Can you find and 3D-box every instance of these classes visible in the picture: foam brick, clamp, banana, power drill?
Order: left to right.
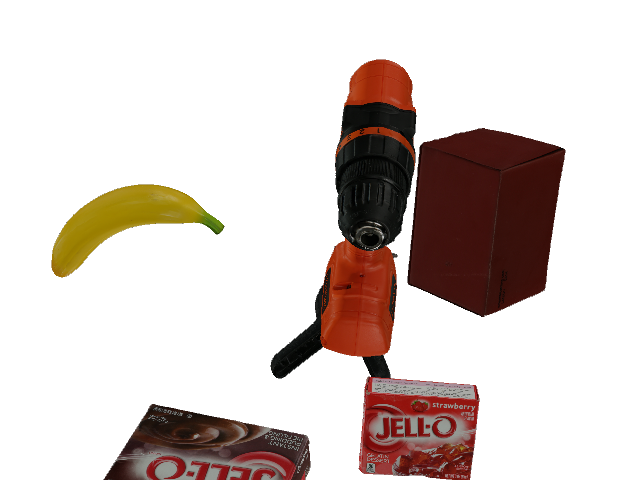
[{"bbox_3d":[-0.187,-0.013,0.991,0.198,0.069,0.037,-14,17,28],"label":"banana"},{"bbox_3d":[0.035,0.087,1.089,0.120,0.171,0.039,16,-40,18],"label":"clamp"},{"bbox_3d":[0.034,-0.008,0.750,0.057,0.188,0.184,8,41,2],"label":"power drill"},{"bbox_3d":[0.081,-0.011,0.529,0.052,0.078,0.051,-17,31,-40],"label":"foam brick"}]

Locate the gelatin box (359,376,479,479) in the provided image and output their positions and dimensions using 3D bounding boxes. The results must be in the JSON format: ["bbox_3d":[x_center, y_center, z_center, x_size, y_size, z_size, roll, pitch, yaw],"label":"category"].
[{"bbox_3d":[0.077,0.149,0.840,0.089,0.073,0.030,4,20,2],"label":"gelatin box"}]

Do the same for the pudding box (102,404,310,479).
[{"bbox_3d":[-0.072,0.153,0.669,0.113,0.039,0.090,7,30,14],"label":"pudding box"}]
